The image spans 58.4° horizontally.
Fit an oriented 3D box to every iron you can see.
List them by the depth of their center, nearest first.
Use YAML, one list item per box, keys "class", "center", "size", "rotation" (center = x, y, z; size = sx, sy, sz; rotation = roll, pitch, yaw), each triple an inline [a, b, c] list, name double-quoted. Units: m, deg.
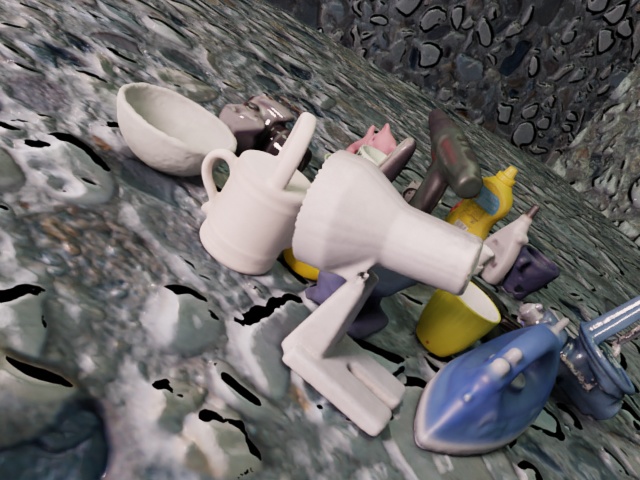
- class: "iron"
  center: [0.213, 0.157, 0.665]
  size: [0.118, 0.141, 0.259]
  rotation: [46, 27, 25]

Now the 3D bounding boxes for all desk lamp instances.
- class: "desk lamp"
  center: [0.049, 0.045, 0.578]
  size: [0.203, 0.213, 0.118]
  rotation: [39, 24, 11]

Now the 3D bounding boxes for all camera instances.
- class: "camera"
  center: [-0.084, -0.170, 0.949]
  size: [0.136, 0.100, 0.143]
  rotation: [39, 24, 12]

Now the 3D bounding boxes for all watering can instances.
- class: "watering can"
  center: [-0.049, -0.059, 0.674]
  size: [0.173, 0.194, 0.100]
  rotation: [20, 28, -29]

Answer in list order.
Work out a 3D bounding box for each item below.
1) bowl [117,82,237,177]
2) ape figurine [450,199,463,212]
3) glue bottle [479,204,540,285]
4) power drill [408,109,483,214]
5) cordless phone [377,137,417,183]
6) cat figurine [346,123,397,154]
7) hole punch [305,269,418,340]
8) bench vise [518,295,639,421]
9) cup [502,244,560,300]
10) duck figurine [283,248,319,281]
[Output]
- class: "bowl"
  center: [-0.201, -0.136, 0.771]
  size: [0.168, 0.074, 0.167]
  rotation: [28, 25, -14]
- class: "ape figurine"
  center: [0.345, -0.077, 1.329]
  size: [0.078, 0.092, 0.076]
  rotation: [14, 31, -37]
- class: "glue bottle"
  center: [0.366, 0.001, 1.109]
  size: [0.037, 0.173, 0.078]
  rotation: [15, 30, -36]
- class: "power drill"
  center: [0.217, -0.125, 1.114]
  size: [0.076, 0.208, 0.229]
  rotation: [18, 28, -31]
- class: "cordless phone"
  center: [0.081, -0.074, 0.874]
  size: [0.094, 0.185, 0.147]
  rotation: [31, 24, -7]
- class: "cat figurine"
  center: [0.122, -0.207, 1.258]
  size: [0.067, 0.117, 0.127]
  rotation: [21, 27, -27]
- class: "hole punch"
  center: [0.053, 0.056, 0.714]
  size: [0.101, 0.091, 0.109]
  rotation: [43, 26, 20]
- class: "bench vise"
  center: [0.399, 0.146, 0.825]
  size: [0.208, 0.219, 0.121]
  rotation: [25, 25, -19]
- class: "cup"
  center: [0.396, 0.069, 1.117]
  size: [0.118, 0.095, 0.091]
  rotation: [6, 36, -46]
- class: "duck figurine"
  center: [0.007, 0.003, 0.761]
  size: [0.105, 0.086, 0.077]
  rotation: [0, 41, -52]
